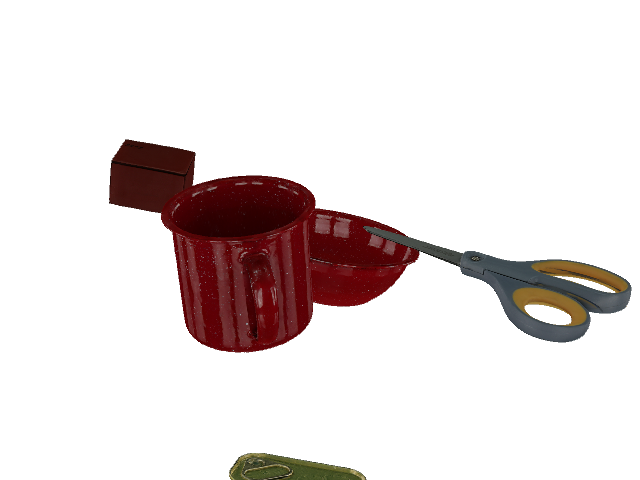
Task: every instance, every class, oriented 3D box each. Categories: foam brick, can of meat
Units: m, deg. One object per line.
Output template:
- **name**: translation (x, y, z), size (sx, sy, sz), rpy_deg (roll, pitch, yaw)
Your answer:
- **foam brick**: translation (-0.172, -0.065, 1.097), size (0.078, 0.051, 0.053), rpy_deg (11, 31, 3)
- **can of meat**: translation (-0.021, 0.217, 0.813), size (0.102, 0.084, 0.057), rpy_deg (8, 14, 10)

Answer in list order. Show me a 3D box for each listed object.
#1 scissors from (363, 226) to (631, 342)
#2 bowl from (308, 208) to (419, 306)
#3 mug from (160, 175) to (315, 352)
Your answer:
- **scissors**: translation (0.109, 0.028, 0.737), size (0.202, 0.016, 0.096), rpy_deg (10, 31, 20)
- **bowl**: translation (0.008, 0.019, 0.998), size (0.162, 0.055, 0.162), rpy_deg (9, 18, -3)
- **mug**: translation (-0.043, 0.020, 0.646), size (0.093, 0.081, 0.117), rpy_deg (-11, 27, -14)
